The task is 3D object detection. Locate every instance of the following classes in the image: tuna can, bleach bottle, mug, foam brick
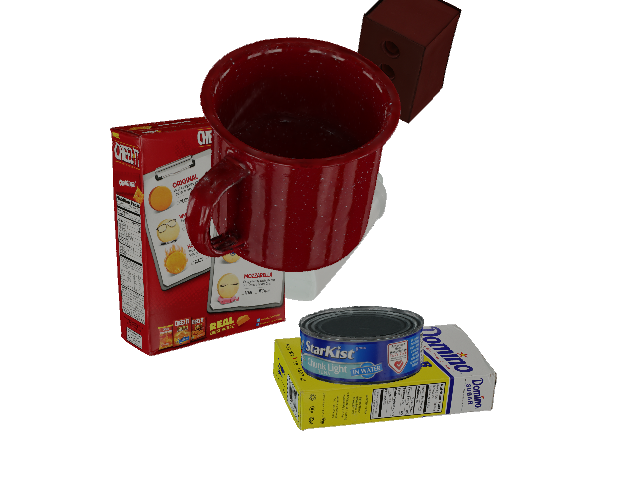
[{"bbox_3d":[0.028,0.071,0.733,0.086,0.034,0.086,-2,10,0],"label":"tuna can"},{"bbox_3d":[0.008,-0.021,1.328,0.103,0.068,0.250,13,36,23],"label":"bleach bottle"},{"bbox_3d":[-0.020,-0.032,0.515,0.093,0.081,0.117,32,52,22],"label":"mug"},{"bbox_3d":[0.060,-0.134,0.763,0.053,0.051,0.078,30,-34,17],"label":"foam brick"}]

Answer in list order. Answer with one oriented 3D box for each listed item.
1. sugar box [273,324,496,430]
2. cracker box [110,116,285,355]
[{"bbox_3d":[0.054,0.116,0.933,0.176,0.048,0.093,-6,26,-15],"label":"sugar box"},{"bbox_3d":[-0.117,-0.011,1.046,0.163,0.214,0.072,-12,19,-37],"label":"cracker box"}]
